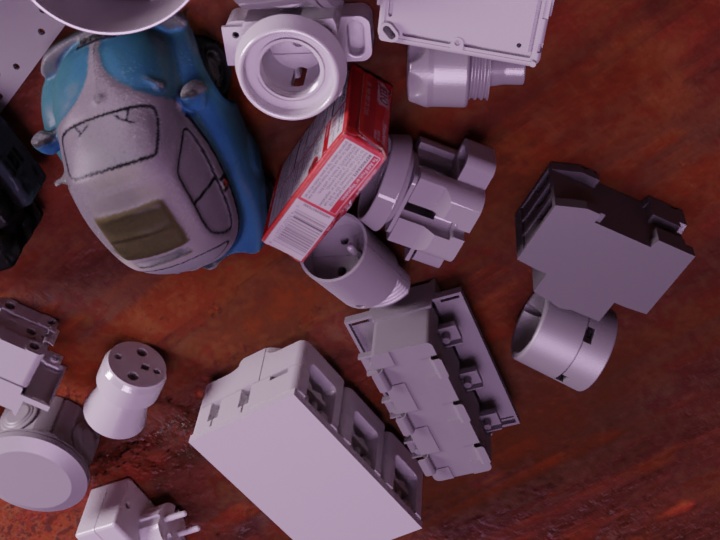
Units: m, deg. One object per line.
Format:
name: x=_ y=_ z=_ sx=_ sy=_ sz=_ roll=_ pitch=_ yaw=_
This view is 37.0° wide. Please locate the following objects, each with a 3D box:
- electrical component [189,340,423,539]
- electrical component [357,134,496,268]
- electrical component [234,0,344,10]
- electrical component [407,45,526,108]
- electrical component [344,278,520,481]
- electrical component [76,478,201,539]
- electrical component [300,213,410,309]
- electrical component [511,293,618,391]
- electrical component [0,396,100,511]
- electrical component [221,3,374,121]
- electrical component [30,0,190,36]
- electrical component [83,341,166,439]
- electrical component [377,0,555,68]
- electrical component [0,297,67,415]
electrical component: x=-0.032 y=0.127 z=0.749 sx=0.089 sy=0.061 sz=0.150 roll=-26 pitch=121 yaw=24
electrical component: x=0.034 y=-0.043 z=0.612 sx=0.057 sy=0.058 sz=0.078 roll=19 pitch=127 yaw=-12
electrical component: x=-0.035 y=-0.164 z=0.512 sx=0.051 sy=0.080 sz=0.080 roll=-2 pitch=128 yaw=15
electrical component: x=0.056 y=-0.107 z=0.568 sx=0.062 sy=0.043 sz=0.043 roll=2 pitch=128 yaw=3
electrical component: x=0.048 y=0.075 z=0.699 sx=0.079 sy=0.063 sz=0.121 roll=-16 pitch=125 yaw=17
electrical component: x=-0.160 y=0.202 z=0.831 sx=0.076 sy=0.047 sz=0.083 roll=-20 pitch=123 yaw=20
electrical component: x=0.000 y=0.000 z=0.650 sx=0.043 sy=0.043 sz=0.081 roll=-17 pitch=155 yaw=18
electrical component: x=0.126 y=0.041 z=0.671 sx=0.047 sy=0.055 sz=0.055 roll=23 pitch=127 yaw=-7
electrical component: x=-0.232 y=0.133 z=0.781 sx=0.080 sy=0.051 sz=0.080 roll=3 pitch=128 yaw=4
electrical component: x=-0.034 y=-0.115 z=0.563 sx=0.078 sy=0.057 sz=0.058 roll=-1 pitch=128 yaw=6
electrical component: x=-0.118 y=-0.171 z=0.523 sx=0.099 sy=0.064 sz=0.099 roll=3 pitch=128 yaw=4
electrical component: x=-0.161 y=0.082 z=0.738 sx=0.045 sy=0.045 sz=0.055 roll=22 pitch=126 yaw=-11
electrical component: x=0.050 y=-0.147 z=0.531 sx=0.096 sy=0.061 sz=0.061 roll=12 pitch=128 yaw=7
electrical component: x=-0.238 y=0.056 z=0.728 sx=0.081 sy=0.042 sz=0.063 roll=26 pitch=123 yaw=-15
